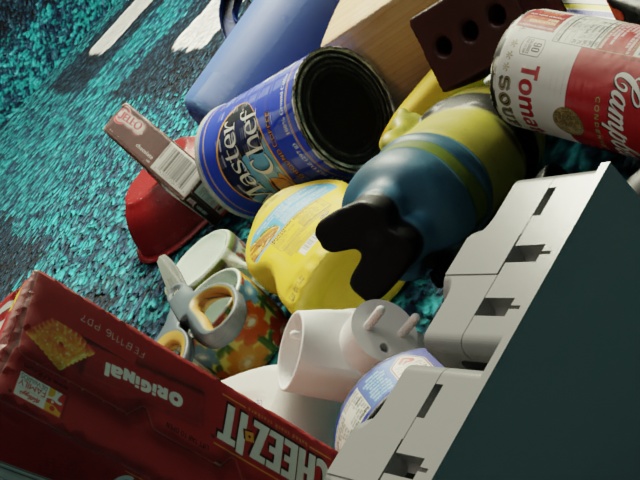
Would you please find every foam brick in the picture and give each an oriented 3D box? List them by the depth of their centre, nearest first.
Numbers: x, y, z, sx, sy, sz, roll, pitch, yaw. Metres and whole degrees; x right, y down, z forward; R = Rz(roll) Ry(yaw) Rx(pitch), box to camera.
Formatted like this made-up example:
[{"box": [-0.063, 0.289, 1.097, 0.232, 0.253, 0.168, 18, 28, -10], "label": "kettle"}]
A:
[{"box": [0.105, -0.133, 0.660, 0.078, 0.053, 0.051, -26, 0, 45], "label": "foam brick"}]

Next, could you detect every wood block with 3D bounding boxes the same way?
[{"box": [0.111, -0.191, 0.825, 0.207, 0.090, 0.090, -27, 30, 39], "label": "wood block"}]

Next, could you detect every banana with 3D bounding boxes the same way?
[{"box": [0.110, -0.135, 0.765, 0.069, 0.037, 0.198, -25, -18, -45], "label": "banana"}]

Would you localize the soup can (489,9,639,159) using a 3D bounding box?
[{"box": [0.151, -0.083, 0.569, 0.102, 0.068, 0.068, 23, 69, 41], "label": "soup can"}]

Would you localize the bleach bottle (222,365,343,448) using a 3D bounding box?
[{"box": [-0.059, 0.187, 0.549, 0.103, 0.068, 0.250, -27, 32, 42], "label": "bleach bottle"}]

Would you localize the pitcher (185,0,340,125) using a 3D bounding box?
[{"box": [-0.023, -0.193, 1.000, 0.243, 0.145, 0.149, -52, 23, -6], "label": "pitcher"}]

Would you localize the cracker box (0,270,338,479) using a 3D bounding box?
[{"box": [-0.121, 0.122, 0.473, 0.214, 0.164, 0.072, -36, 32, 34], "label": "cracker box"}]

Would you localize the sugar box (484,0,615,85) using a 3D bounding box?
[{"box": [0.192, -0.148, 0.678, 0.176, 0.048, 0.093, -51, 23, -1], "label": "sugar box"}]

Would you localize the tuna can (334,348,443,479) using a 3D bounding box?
[{"box": [0.050, 0.093, 0.481, 0.086, 0.086, 0.034, -46, 21, 1], "label": "tuna can"}]

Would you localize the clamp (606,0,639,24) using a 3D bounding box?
[{"box": [0.252, -0.145, 0.551, 0.210, 0.036, 0.164, 5, 52, 47], "label": "clamp"}]

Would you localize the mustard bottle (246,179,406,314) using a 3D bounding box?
[{"box": [-0.005, 0.001, 0.754, 0.096, 0.058, 0.192, -45, 23, -5], "label": "mustard bottle"}]

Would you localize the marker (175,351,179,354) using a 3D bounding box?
[{"box": [-0.156, 0.130, 0.856, 0.121, 0.020, 0.020, -52, 24, -12], "label": "marker"}]

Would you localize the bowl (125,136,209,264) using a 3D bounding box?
[{"box": [-0.149, -0.054, 1.093, 0.162, 0.055, 0.162, -37, 25, 20], "label": "bowl"}]

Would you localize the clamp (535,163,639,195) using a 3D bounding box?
[{"box": [0.109, 0.022, 0.555, 0.171, 0.039, 0.120, -50, 10, -2], "label": "clamp"}]

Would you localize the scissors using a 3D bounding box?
[{"box": [-0.109, 0.057, 0.760, 0.096, 0.016, 0.202, -52, 24, -13], "label": "scissors"}]

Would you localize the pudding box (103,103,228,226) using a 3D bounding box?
[{"box": [-0.138, -0.070, 0.990, 0.039, 0.114, 0.090, -48, -21, -1], "label": "pudding box"}]

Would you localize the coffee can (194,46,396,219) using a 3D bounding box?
[{"box": [-0.021, -0.083, 0.856, 0.141, 0.102, 0.102, -20, 35, 49], "label": "coffee can"}]
